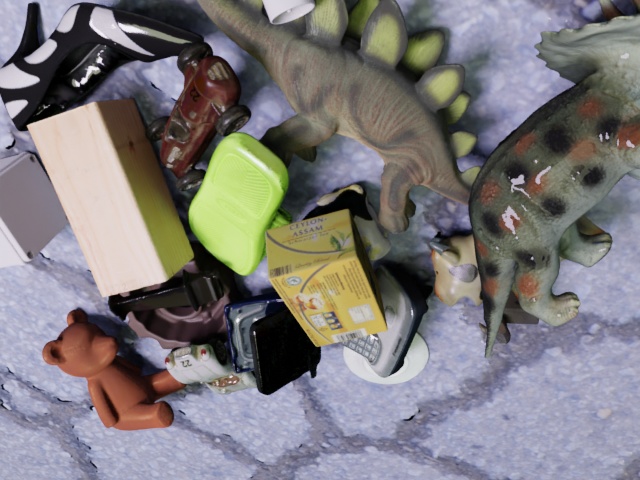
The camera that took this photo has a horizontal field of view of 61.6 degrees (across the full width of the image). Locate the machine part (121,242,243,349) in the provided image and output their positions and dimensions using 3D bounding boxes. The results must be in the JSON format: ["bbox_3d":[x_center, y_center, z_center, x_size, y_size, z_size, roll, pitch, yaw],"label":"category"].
[{"bbox_3d":[-0.197,0.081,0.766,0.179,0.056,0.179,2,124,3],"label":"machine part"}]

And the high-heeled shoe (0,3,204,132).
[{"bbox_3d":[-0.243,-0.171,0.577,0.249,0.086,0.145,14,105,18],"label":"high-heeled shoe"}]

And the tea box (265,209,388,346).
[{"bbox_3d":[0.012,0.049,0.610,0.098,0.068,0.169,-14,141,8],"label":"tea box"}]

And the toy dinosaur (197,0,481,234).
[{"bbox_3d":[0.021,-0.159,0.562,0.471,0.105,0.198,29,114,-7],"label":"toy dinosaur"}]

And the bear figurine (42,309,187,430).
[{"bbox_3d":[-0.311,0.194,0.820,0.132,0.120,0.195,-17,114,13],"label":"bear figurine"}]

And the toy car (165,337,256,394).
[{"bbox_3d":[-0.150,0.189,0.786,0.074,0.056,0.201,-15,154,12],"label":"toy car"}]

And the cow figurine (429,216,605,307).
[{"bbox_3d":[0.219,0.011,0.648,0.195,0.085,0.127,-43,84,17],"label":"cow figurine"}]

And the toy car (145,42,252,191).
[{"bbox_3d":[-0.141,-0.122,0.579,0.089,0.053,0.202,57,142,0],"label":"toy car"}]

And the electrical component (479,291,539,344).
[{"bbox_3d":[0.246,0.085,0.696,0.078,0.102,0.045,-2,127,20],"label":"electrical component"}]

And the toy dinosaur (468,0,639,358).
[{"bbox_3d":[0.221,-0.055,0.506,0.192,0.131,0.404,40,117,8],"label":"toy dinosaur"}]

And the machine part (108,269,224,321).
[{"bbox_3d":[-0.193,0.070,0.678,0.139,0.039,0.084,-10,156,-9],"label":"machine part"}]

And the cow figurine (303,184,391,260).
[{"bbox_3d":[-0.003,-0.001,0.682,0.167,0.068,0.098,-24,113,17],"label":"cow figurine"}]

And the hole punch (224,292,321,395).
[{"bbox_3d":[-0.064,0.130,0.729,0.092,0.116,0.142,11,113,48],"label":"hole punch"}]

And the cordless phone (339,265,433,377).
[{"bbox_3d":[0.048,0.089,0.738,0.184,0.089,0.146,24,125,14],"label":"cordless phone"}]
